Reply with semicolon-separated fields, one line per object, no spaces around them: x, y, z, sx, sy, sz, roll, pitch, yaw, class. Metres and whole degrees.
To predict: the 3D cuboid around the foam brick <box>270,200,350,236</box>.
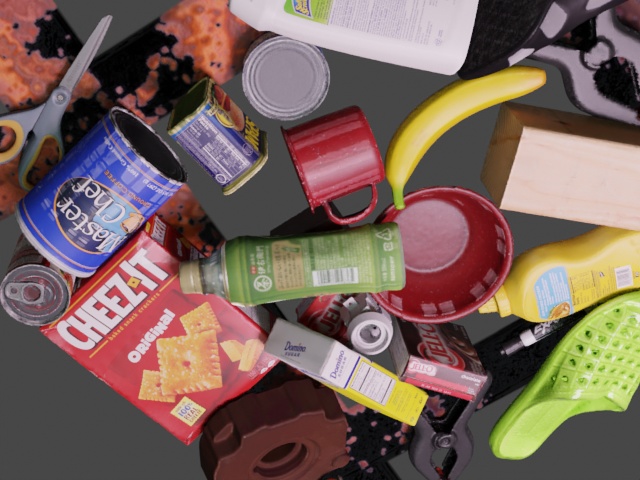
-0.007;0.001;1.120;0.078;0.053;0.051;-31;115;11;foam brick

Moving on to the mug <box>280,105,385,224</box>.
0.018;-0.073;1.058;0.081;0.093;0.117;-21;77;-1;mug

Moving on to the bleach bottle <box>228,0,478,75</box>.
0.018;-0.230;1.000;0.250;0.068;0.102;13;85;-5;bleach bottle

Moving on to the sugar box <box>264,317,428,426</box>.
0.029;0.141;1.132;0.176;0.093;0.048;31;80;-44;sugar box

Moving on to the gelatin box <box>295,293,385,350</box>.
0.027;0.070;1.168;0.073;0.030;0.089;32;109;-18;gelatin box

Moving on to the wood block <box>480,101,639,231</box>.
0.282;-0.072;1.089;0.206;0.091;0.090;9;114;-9;wood block

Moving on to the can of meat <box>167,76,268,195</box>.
-0.099;-0.103;1.035;0.057;0.102;0.084;-39;111;14;can of meat

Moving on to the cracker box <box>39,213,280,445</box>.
-0.163;0.096;1.141;0.164;0.072;0.213;-42;111;14;cracker box

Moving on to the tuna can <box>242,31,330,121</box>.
-0.034;-0.163;1.048;0.086;0.034;0.086;-2;116;-4;tuna can

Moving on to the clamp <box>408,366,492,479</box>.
0.132;0.221;1.246;0.120;0.039;0.171;2;116;-5;clamp

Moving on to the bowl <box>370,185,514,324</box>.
0.120;0.007;1.132;0.162;0.055;0.162;-2;116;-4;bowl

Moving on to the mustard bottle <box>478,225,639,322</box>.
0.262;0.042;1.158;0.191;0.058;0.096;-19;134;4;mustard bottle

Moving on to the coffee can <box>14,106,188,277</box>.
-0.214;-0.047;1.048;0.140;0.103;0.102;-42;112;13;coffee can

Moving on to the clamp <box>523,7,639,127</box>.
0.260;-0.186;1.061;0.165;0.036;0.210;-33;110;12;clamp

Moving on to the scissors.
-0.275;-0.140;1.047;0.096;0.016;0.202;15;114;-13;scissors

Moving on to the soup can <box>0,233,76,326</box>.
-0.282;0.032;1.082;0.068;0.102;0.068;-2;116;-5;soup can

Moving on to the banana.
0.131;-0.118;1.063;0.198;0.037;0.069;-42;82;10;banana

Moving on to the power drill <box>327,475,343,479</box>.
0.046;0.356;1.268;0.187;0.057;0.185;23;115;-39;power drill

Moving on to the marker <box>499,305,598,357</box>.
0.258;0.099;1.209;0.121;0.020;0.020;-29;115;9;marker

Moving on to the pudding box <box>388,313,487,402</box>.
0.122;0.122;1.156;0.090;0.113;0.039;18;109;-14;pudding box
